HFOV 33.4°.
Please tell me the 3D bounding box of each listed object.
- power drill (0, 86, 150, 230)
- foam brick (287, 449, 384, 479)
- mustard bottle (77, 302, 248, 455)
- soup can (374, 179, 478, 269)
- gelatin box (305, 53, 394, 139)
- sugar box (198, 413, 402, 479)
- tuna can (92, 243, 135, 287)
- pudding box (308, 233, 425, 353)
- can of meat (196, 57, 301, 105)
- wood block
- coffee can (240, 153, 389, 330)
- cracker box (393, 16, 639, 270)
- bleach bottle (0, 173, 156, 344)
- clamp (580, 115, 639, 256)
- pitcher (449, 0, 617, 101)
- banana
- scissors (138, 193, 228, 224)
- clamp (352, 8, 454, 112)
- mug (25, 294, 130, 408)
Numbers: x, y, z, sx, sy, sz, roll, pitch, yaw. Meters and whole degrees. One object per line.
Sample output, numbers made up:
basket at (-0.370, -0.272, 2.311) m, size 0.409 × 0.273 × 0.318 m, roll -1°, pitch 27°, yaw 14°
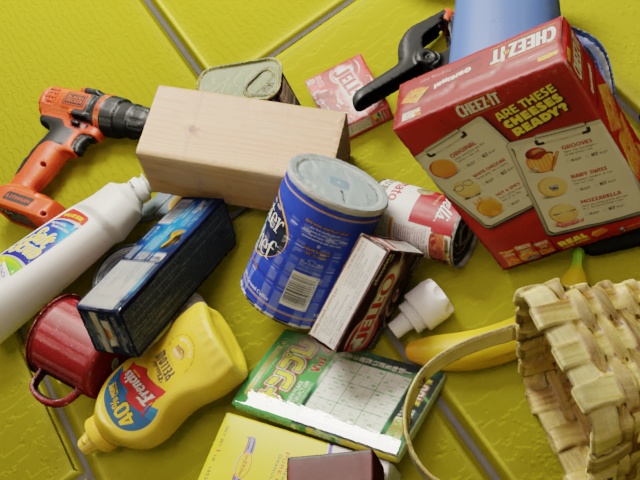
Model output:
power drill at (-0.293, -0.096, 1.272) m, size 0.185 × 0.057 × 0.187 m, roll 14°, pitch 65°, yaw 31°
foam brick at (0.015, 0.217, 0.925) m, size 0.078 × 0.053 × 0.051 m, roll -9°, pitch 59°, yaw 14°
mustard bottle at (-0.166, 0.153, 1.068) m, size 0.192 × 0.058 × 0.096 m, roll -39°, pitch 52°, yaw 10°
soup can at (0.102, -0.017, 1.067) m, size 0.102 × 0.068 × 0.068 m, roll 18°, pitch 69°, yaw 28°
gelatin box at (0.032, -0.159, 1.198) m, size 0.073 × 0.030 × 0.089 m, roll -26°, pitch 57°, yaw 4°
sugar box at (-0.023, 0.229, 0.988) m, size 0.176 × 0.048 × 0.093 m, roll 10°, pitch 66°, yaw 27°
tuna can at (-0.205, 0.047, 1.168) m, size 0.086 × 0.033 × 0.086 m, roll -9°, pitch 59°, yaw 16°
pudding box at (0.045, 0.051, 1.014) m, size 0.039 × 0.089 × 0.113 m, roll 30°, pitch 100°, yaw 24°
can of meat at (-0.077, -0.153, 1.204) m, size 0.102 × 0.084 × 0.057 m, roll -7°, pitch 59°, yaw 18°
wood block at (-0.078, -0.093, 1.139) m, size 0.206 × 0.090 × 0.090 m, roll 10°, pitch 66°, yaw 10°
coffee can at (-0.007, 0.001, 1.039) m, size 0.103 × 0.102 × 0.140 m, roll 43°, pitch 122°, yaw 34°
cracker box at (0.191, -0.079, 0.961) m, size 0.164 × 0.213 × 0.072 m, roll -20°, pitch 41°, yaw 29°
bleach bottle at (-0.291, 0.012, 1.189) m, size 0.251 × 0.068 × 0.103 m, roll -39°, pitch 32°, yaw -4°
clamp at (0.356, -0.025, 0.995) m, size 0.210 × 0.036 × 0.164 m, roll 27°, pitch 75°, yaw 35°
pitcher at (0.202, -0.177, 1.091) m, size 0.145 × 0.149 × 0.242 m, roll -39°, pitch 37°, yaw 50°
banana at (0.178, 0.082, 1.004) m, size 0.198 × 0.037 × 0.070 m, roll -29°, pitch 42°, yaw 2°
scissors at (-0.198, -0.047, 1.231) m, size 0.202 × 0.016 × 0.096 m, roll -8°, pitch 58°, yaw 17°
clamp at (0.124, -0.182, 1.165) m, size 0.120 × 0.039 × 0.171 m, roll 29°, pitch 64°, yaw 9°
mug at (-0.251, 0.123, 1.108) m, size 0.082 × 0.093 × 0.117 m, roll 23°, pitch 61°, yaw 25°
